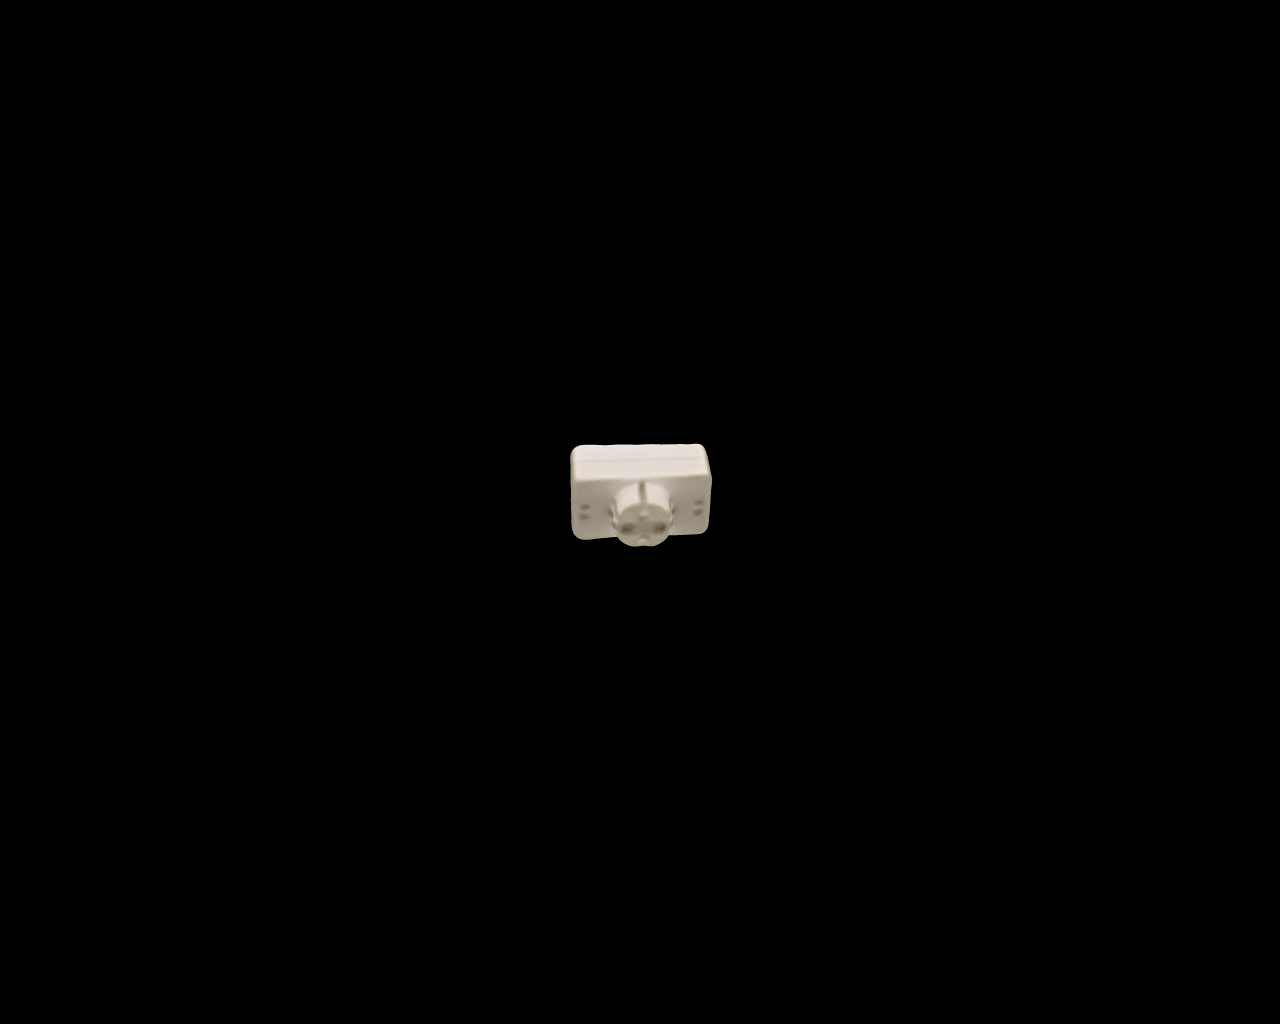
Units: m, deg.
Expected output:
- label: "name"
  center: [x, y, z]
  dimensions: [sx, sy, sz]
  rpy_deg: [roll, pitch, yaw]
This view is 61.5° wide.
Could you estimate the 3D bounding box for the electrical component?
- label: "electrical component"
  center: [0.001, -0.003, 0.650]
  dimensions: [0.083, 0.047, 0.076]
  rpy_deg: [-2, 36, -2]
